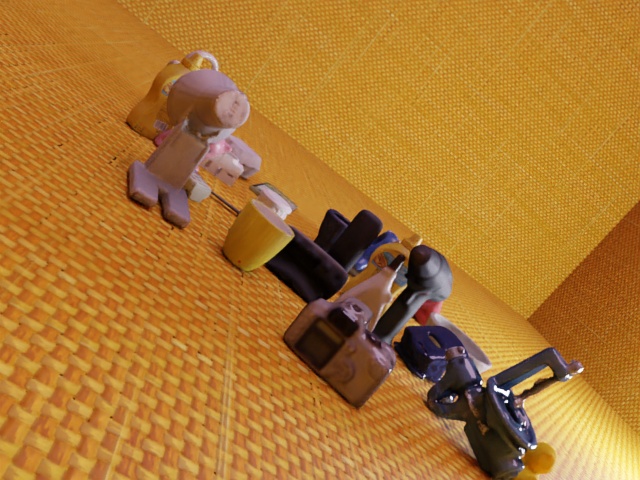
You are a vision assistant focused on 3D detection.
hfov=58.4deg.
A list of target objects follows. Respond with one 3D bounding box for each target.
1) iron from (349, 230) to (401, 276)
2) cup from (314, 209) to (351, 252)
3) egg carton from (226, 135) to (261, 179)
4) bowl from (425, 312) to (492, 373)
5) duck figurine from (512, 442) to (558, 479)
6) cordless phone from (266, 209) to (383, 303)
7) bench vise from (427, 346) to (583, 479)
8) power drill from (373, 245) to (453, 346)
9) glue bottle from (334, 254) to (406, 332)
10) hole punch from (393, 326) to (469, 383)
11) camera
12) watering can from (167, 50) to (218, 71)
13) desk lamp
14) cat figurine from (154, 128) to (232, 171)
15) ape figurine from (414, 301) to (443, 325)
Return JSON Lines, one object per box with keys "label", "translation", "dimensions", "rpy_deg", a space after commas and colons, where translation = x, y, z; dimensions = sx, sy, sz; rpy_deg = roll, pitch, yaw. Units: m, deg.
{"label": "iron", "translation": [0.142, 0.030, 1.417], "dimensions": [0.119, 0.141, 0.258], "rpy_deg": [38, 11, -7]}
{"label": "cup", "translation": [0.027, -0.016, 1.349], "dimensions": [0.092, 0.095, 0.117], "rpy_deg": [35, 12, -21]}
{"label": "egg carton", "translation": [-0.210, -0.206, 1.390], "dimensions": [0.107, 0.069, 0.151], "rpy_deg": [43, 12, 16]}
{"label": "bowl", "translation": [0.280, 0.237, 1.226], "dimensions": [0.168, 0.074, 0.167], "rpy_deg": [38, 11, -9]}
{"label": "duck figurine", "translation": [0.337, 0.360, 0.905], "dimensions": [0.077, 0.086, 0.105], "rpy_deg": [42, 12, 12]}
{"label": "cordless phone", "translation": [0.009, 0.004, 0.986], "dimensions": [0.147, 0.185, 0.094], "rpy_deg": [40, 11, 1]}
{"label": "bench vise", "translation": [0.283, 0.229, 0.896], "dimensions": [0.207, 0.219, 0.122], "rpy_deg": [44, 12, 24]}
{"label": "power drill", "translation": [0.144, 0.104, 0.968], "dimensions": [0.075, 0.208, 0.230], "rpy_deg": [44, 12, 24]}
{"label": "glue bottle", "translation": [0.076, 0.091, 0.893], "dimensions": [0.078, 0.173, 0.037], "rpy_deg": [37, 11, -11]}
{"label": "hole punch", "translation": [0.209, 0.207, 1.075], "dimensions": [0.101, 0.091, 0.108], "rpy_deg": [31, 14, -35]}
{"label": "camera", "translation": [0.044, 0.137, 0.799], "dimensions": [0.143, 0.100, 0.137], "rpy_deg": [42, 12, 11]}
{"label": "watering can", "translation": [-0.314, -0.354, 1.316], "dimensions": [0.172, 0.194, 0.101], "rpy_deg": [43, 12, 16]}
{"label": "desk lamp", "translation": [-0.194, -0.157, 0.891], "dimensions": [0.118, 0.213, 0.202], "rpy_deg": [33, 13, -30]}
{"label": "cat figurine", "translation": [-0.244, -0.200, 1.138], "dimensions": [0.127, 0.117, 0.067], "rpy_deg": [41, 11, 10]}
{"label": "ape figurine", "translation": [0.275, 0.168, 1.432], "dimensions": [0.078, 0.092, 0.076], "rpy_deg": [31, 14, -35]}
